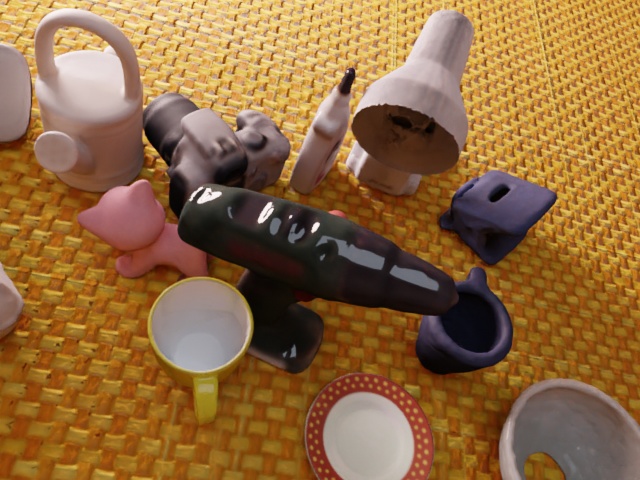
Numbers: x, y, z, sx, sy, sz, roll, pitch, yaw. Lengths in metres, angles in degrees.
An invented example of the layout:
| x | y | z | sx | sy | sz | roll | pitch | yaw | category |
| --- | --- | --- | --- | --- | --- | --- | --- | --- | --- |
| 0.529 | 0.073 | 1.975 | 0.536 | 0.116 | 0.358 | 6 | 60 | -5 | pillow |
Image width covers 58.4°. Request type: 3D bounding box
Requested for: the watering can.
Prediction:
| x | y | z | sx | sy | sz | roll | pitch | yaw | category |
| --- | --- | --- | --- | --- | --- | --- | --- | --- | --- |
| -0.227 | -0.136 | 0.570 | 0.101 | 0.194 | 0.172 | -5 | 60 | -20 | watering can |

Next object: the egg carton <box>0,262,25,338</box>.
| x | y | z | sx | sy | sz | roll | pitch | yaw | category |
| --- | --- | --- | --- | --- | --- | --- | --- | --- | --- |
| -0.338 | 0.037 | 0.501 | 0.107 | 0.069 | 0.150 | -31 | 72 | -31 | egg carton |

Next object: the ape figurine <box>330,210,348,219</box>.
| x | y | z | sx | sy | sz | roll | pitch | yaw | category |
| --- | --- | --- | --- | --- | --- | --- | --- | --- | --- |
| 0.006 | 0.002 | 0.620 | 0.078 | 0.092 | 0.076 | 3 | 58 | -16 | ape figurine |

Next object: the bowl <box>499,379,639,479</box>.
| x | y | z | sx | sy | sz | roll | pitch | yaw | category |
| --- | --- | --- | --- | --- | --- | --- | --- | --- | --- |
| 0.242 | 0.228 | 0.564 | 0.168 | 0.074 | 0.167 | 8 | 57 | -13 | bowl |

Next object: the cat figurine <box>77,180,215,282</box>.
| x | y | z | sx | sy | sz | roll | pitch | yaw | category |
| --- | --- | --- | --- | --- | --- | --- | --- | --- | --- |
| -0.162 | -0.010 | 0.558 | 0.128 | 0.117 | 0.067 | 13 | 56 | -10 | cat figurine |

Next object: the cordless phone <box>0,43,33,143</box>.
| x | y | z | sx | sy | sz | roll | pitch | yaw | category |
| --- | --- | --- | --- | --- | --- | --- | --- | --- | --- |
| -0.369 | -0.183 | 0.559 | 0.148 | 0.185 | 0.094 | -1 | 59 | -18 | cordless phone |

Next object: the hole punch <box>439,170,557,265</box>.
| x | y | z | sx | sy | sz | roll | pitch | yaw | category |
| --- | --- | --- | --- | --- | --- | --- | --- | --- | --- |
| 0.221 | -0.040 | 0.716 | 0.101 | 0.091 | 0.109 | 45 | 57 | 13 | hole punch |

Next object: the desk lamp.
| x | y | z | sx | sy | sz | roll | pitch | yaw | category |
| --- | --- | --- | --- | --- | --- | --- | --- | --- | --- |
| 0.104 | -0.146 | 0.670 | 0.118 | 0.213 | 0.203 | 24 | 55 | -2 | desk lamp |

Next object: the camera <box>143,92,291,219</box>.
| x | y | z | sx | sy | sz | roll | pitch | yaw | category |
| --- | --- | --- | --- | --- | --- | --- | --- | --- | --- |
| -0.125 | -0.113 | 0.645 | 0.143 | 0.100 | 0.136 | -32 | 72 | -31 | camera |

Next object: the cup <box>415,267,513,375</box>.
| x | y | z | sx | sy | sz | roll | pitch | yaw | category |
| --- | --- | --- | --- | --- | --- | --- | --- | --- | --- |
| 0.142 | 0.092 | 0.605 | 0.091 | 0.095 | 0.118 | 22 | 55 | -3 | cup |

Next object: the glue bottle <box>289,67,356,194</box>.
| x | y | z | sx | sy | sz | roll | pitch | yaw | category |
| --- | --- | --- | --- | --- | --- | --- | --- | --- | --- |
| 0.010 | -0.128 | 0.653 | 0.037 | 0.173 | 0.078 | 30 | 55 | 3 | glue bottle |

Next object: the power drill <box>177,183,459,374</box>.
| x | y | z | sx | sy | sz | roll | pitch | yaw | category |
| --- | --- | --- | --- | --- | --- | --- | --- | --- | --- |
| -0.018 | 0.043 | 0.515 | 0.229 | 0.208 | 0.076 | 25 | 55 | -1 | power drill |
